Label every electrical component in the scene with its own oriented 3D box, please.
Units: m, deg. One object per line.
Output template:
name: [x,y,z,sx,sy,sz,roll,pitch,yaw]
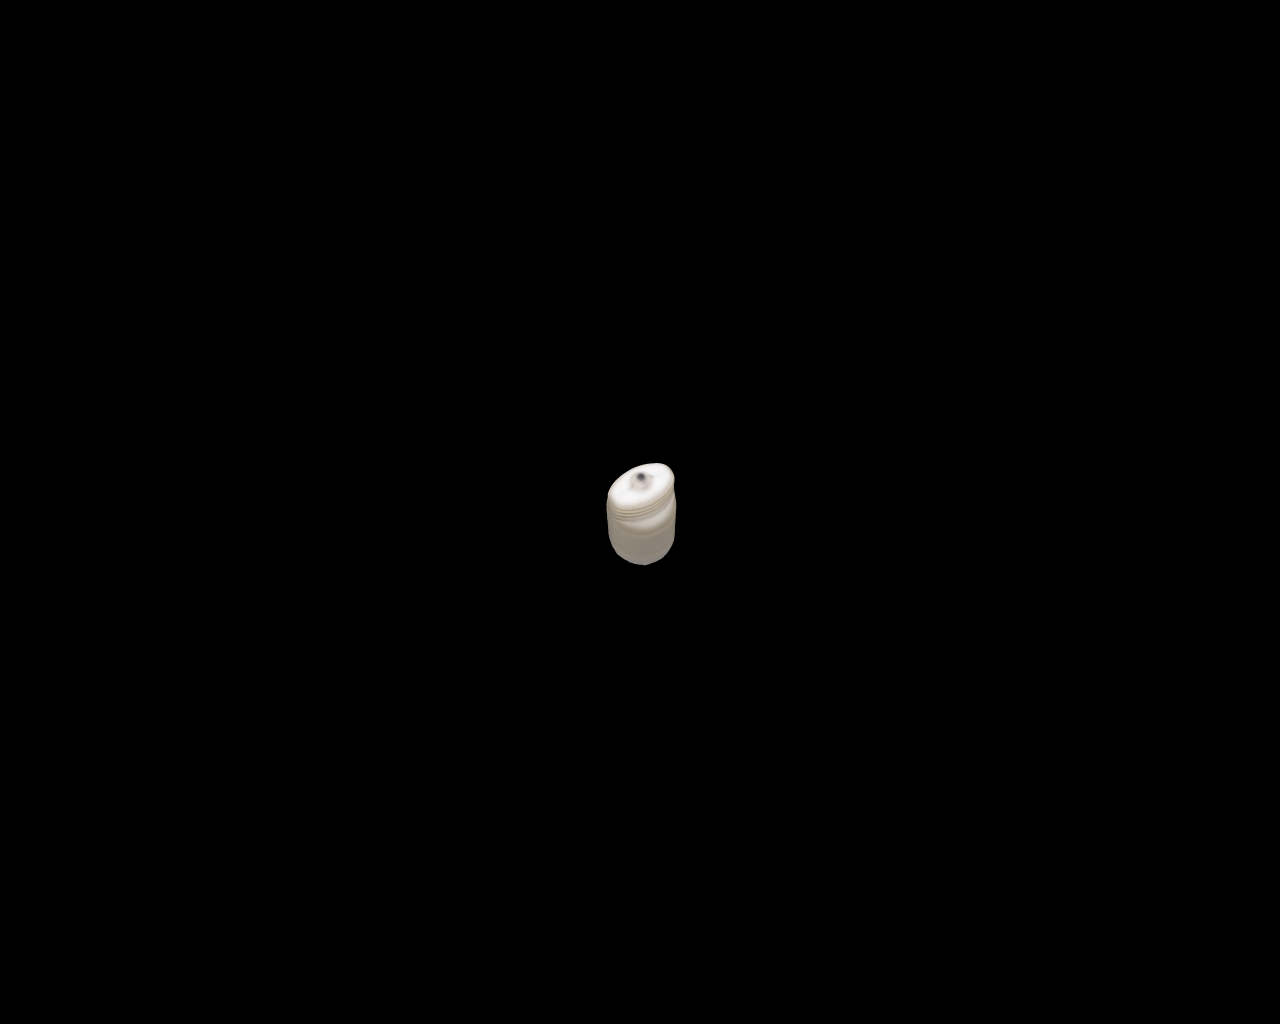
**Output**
electrical component: [0.001,-0.003,0.650,0.043,0.043,0.080,0,-27,0]
